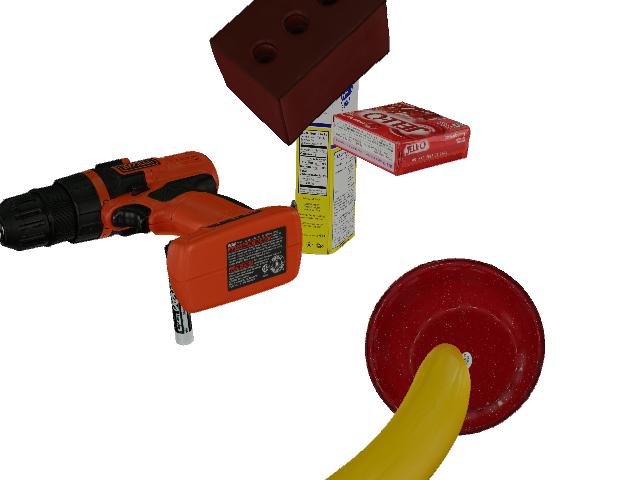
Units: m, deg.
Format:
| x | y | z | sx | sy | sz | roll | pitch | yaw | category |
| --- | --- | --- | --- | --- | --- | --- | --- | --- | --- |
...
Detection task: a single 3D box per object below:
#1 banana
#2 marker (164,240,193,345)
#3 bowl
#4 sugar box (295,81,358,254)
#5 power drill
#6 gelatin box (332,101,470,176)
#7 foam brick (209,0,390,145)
| x | y | z | sx | sy | sz | roll | pitch | yaw | category |
| --- | --- | --- | --- | --- | --- | --- | --- | --- | --- |
| 0.033 | 0.117 | 0.588 | 0.070 | 0.037 | 0.197 | 20 | 43 | 41 | banana |
| -0.146 | 0.054 | 1.099 | 0.020 | 0.121 | 0.020 | -2 | 30 | 1 | marker |
| 0.121 | 0.098 | 0.928 | 0.162 | 0.162 | 0.055 | 0 | 6 | -1 | bowl |
| 0.006 | -0.080 | 1.096 | 0.048 | 0.176 | 0.093 | 3 | 14 | 17 | sugar box |
| -0.118 | -0.011 | 0.759 | 0.184 | 0.057 | 0.188 | -19 | 31 | -35 | power drill |
| 0.064 | -0.084 | 0.857 | 0.073 | 0.030 | 0.089 | -15 | 27 | -31 | gelatin box |
| -0.009 | -0.100 | 0.551 | 0.053 | 0.078 | 0.051 | 43 | -9 | 18 | foam brick |
